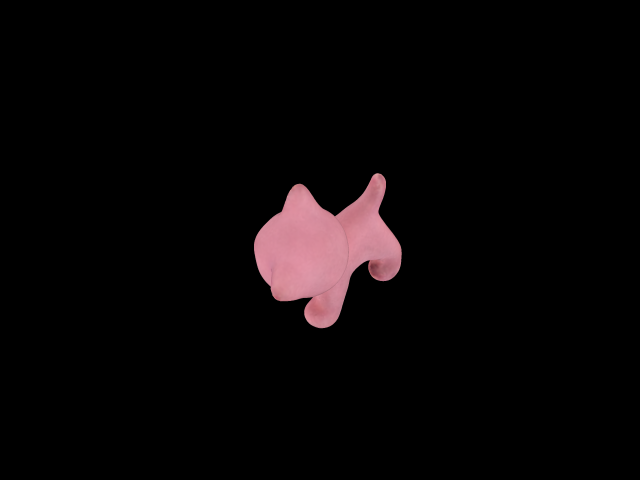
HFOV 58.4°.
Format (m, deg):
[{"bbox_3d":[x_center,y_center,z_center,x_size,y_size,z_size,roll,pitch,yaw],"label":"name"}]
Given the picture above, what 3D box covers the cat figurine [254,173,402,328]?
[{"bbox_3d":[0.004,0.001,0.400,0.128,0.118,0.067,-39,62,-24],"label":"cat figurine"}]
